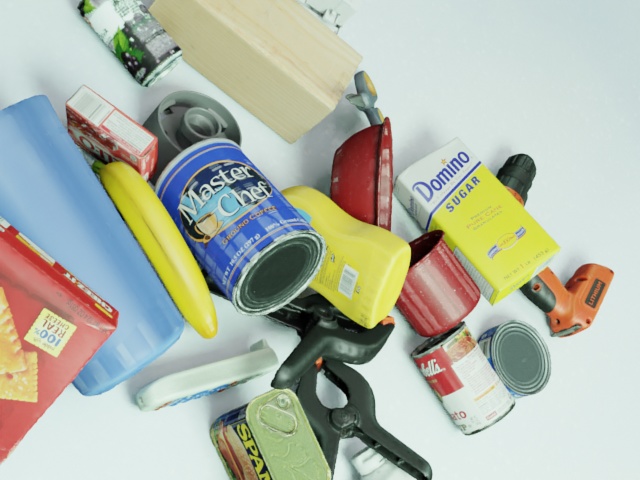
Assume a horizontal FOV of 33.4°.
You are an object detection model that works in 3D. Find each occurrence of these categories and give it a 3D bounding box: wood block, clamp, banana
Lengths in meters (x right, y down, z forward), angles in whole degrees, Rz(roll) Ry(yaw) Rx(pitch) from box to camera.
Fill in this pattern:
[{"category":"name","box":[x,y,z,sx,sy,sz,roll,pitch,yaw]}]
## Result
[{"category":"wood block","box":[-0.071,-0.208,1.112,0.206,0.091,0.090,37,55,-14]},{"category":"clamp","box":[0.016,0.184,1.018,0.120,0.039,0.171,-21,57,-24]},{"category":"banana","box":[-0.144,0.002,0.967,0.037,0.070,0.198,-32,89,-9]},{"category":"clamp","box":[-0.013,0.079,1.045,0.209,0.036,0.165,1,36,-46]}]

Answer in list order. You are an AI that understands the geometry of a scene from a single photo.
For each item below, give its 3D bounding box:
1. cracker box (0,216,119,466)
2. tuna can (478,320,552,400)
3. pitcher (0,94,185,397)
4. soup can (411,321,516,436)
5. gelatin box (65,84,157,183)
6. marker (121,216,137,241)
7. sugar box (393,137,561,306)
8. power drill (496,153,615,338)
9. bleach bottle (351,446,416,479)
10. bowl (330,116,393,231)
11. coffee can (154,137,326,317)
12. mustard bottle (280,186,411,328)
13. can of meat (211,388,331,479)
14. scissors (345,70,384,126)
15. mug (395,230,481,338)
[{"category":"cracker box","box":[-0.283,0.090,0.806,0.164,0.072,0.213,41,90,-12]},{"category":"tuna can","box":[0.215,0.134,1.190,0.086,0.034,0.086,12,65,-28]},{"category":"pitcher","box":[-0.221,0.005,0.919,0.149,0.145,0.243,-36,96,-25]},{"category":"soup can","box":[0.151,0.146,1.124,0.068,0.069,0.102,-34,92,-37]},{"category":"gelatin box","box":[-0.192,-0.093,0.985,0.089,0.073,0.030,36,68,4]},{"category":"marker","box":[-0.183,-0.057,1.025,0.020,0.020,0.121,9,67,-29]},{"category":"sugar box","box":[0.169,-0.023,1.168,0.093,0.048,0.176,-33,70,-19]},{"category":"power drill","box":[0.256,0.009,1.253,0.187,0.057,0.184,40,59,-9]},{"category":"bleach bottle","box":[0.103,0.315,1.031,0.102,0.068,0.251,-30,86,-37]},{"category":"bowl","box":[0.043,-0.048,1.107,0.055,0.162,0.162,2,65,8]},{"category":"coffee can","box":[-0.076,-0.013,0.989,0.102,0.103,0.140,-18,52,-36]},{"category":"mustard bottle","box":[-0.007,0.001,1.051,0.192,0.096,0.058,31,40,22]},{"category":"can of meat","box":[-0.047,0.193,0.969,0.057,0.084,0.102,-21,83,-36]},{"category":"scissors","box":[0.053,-0.131,1.138,0.201,0.016,0.096,-77,143,-70]},{"category":"mug","box":[0.117,0.045,1.139,0.081,0.093,0.117,53,16,-11]}]
